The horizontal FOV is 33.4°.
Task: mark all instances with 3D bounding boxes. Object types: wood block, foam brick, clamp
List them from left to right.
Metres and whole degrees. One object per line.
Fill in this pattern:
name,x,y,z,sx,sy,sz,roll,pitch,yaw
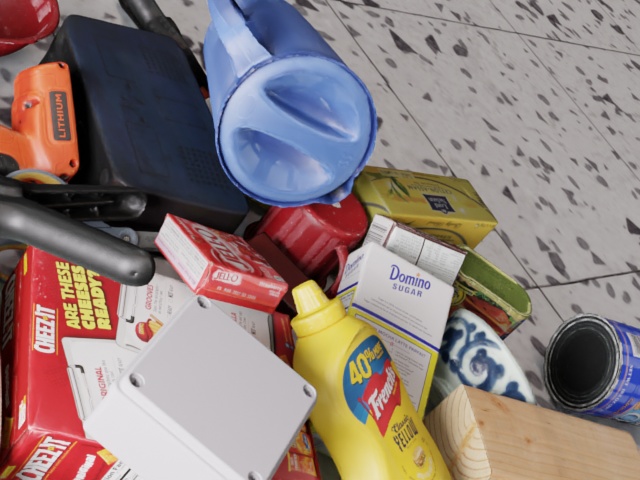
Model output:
clamp,-0.209,-0.024,0.723,0.210,0.036,0.164,14,14,-8
clamp,-0.162,-0.208,1.076,0.171,0.039,0.120,58,-1,0
foam brick,-0.047,0.043,0.905,0.078,0.053,0.051,44,33,7
wood block,0.183,0.205,0.913,0.205,0.091,0.090,19,38,-31

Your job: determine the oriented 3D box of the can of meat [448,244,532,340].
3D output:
can of meat,0.145,0.064,1.047,0.102,0.084,0.057,35,32,-10

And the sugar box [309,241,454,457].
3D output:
sugar box,0.047,0.099,0.883,0.093,0.048,0.176,30,56,-19

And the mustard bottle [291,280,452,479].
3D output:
mustard bottle,0.029,0.118,0.784,0.096,0.058,0.191,-33,98,-56

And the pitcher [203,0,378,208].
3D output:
pitcher,-0.045,-0.146,0.951,0.144,0.149,0.243,7,26,-16

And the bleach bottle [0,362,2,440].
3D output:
bleach bottle,-0.229,0.109,0.631,0.102,0.068,0.251,10,46,-38

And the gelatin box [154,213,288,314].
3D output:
gelatin box,-0.076,0.018,0.812,0.073,0.030,0.089,19,14,-37

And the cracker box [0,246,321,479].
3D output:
cracker box,-0.114,0.104,0.746,0.213,0.072,0.164,19,38,-29

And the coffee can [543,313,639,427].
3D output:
coffee can,0.320,0.141,1.120,0.140,0.103,0.103,17,40,-33

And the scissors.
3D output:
scissors,-0.161,-0.018,0.817,0.201,0.016,0.096,-15,97,-33

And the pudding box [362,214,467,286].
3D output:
pudding box,0.072,0.044,0.974,0.089,0.113,0.039,21,5,-29

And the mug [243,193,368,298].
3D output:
mug,-0.006,0.001,0.968,0.093,0.082,0.117,10,44,-39

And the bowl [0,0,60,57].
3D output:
bowl,-0.312,-0.208,0.926,0.162,0.055,0.162,27,35,-21

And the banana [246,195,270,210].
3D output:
banana,-0.073,-0.071,1.032,0.197,0.037,0.069,36,15,-11

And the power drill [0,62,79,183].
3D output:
power drill,-0.277,-0.108,0.795,0.187,0.057,0.184,2,75,-44
